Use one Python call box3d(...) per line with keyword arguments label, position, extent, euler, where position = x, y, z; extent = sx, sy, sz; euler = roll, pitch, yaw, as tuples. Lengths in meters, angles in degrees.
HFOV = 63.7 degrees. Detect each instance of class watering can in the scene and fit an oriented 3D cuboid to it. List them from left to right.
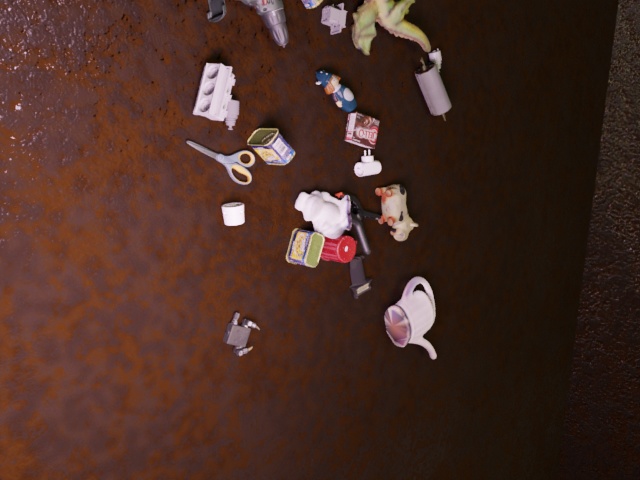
box3d(label="watering can", position=(0.334, 0.304, 1.805), extent=(0.227, 0.104, 0.343), euler=(-22, 109, -37))

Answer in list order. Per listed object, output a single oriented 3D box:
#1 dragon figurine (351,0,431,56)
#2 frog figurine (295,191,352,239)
box3d(label="dragon figurine", position=(0.186, -0.673, 1.582), extent=(0.244, 0.123, 0.404), euler=(-46, 123, -7))
box3d(label="frog figurine", position=(0.005, -0.075, 1.483), extent=(0.159, 0.121, 0.139), euler=(6, 76, -8))
